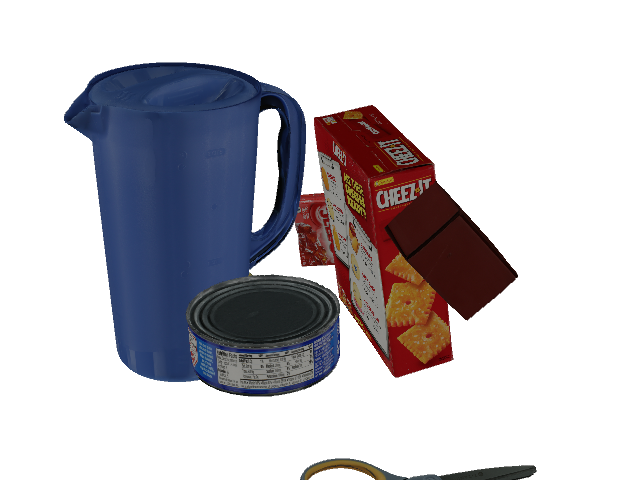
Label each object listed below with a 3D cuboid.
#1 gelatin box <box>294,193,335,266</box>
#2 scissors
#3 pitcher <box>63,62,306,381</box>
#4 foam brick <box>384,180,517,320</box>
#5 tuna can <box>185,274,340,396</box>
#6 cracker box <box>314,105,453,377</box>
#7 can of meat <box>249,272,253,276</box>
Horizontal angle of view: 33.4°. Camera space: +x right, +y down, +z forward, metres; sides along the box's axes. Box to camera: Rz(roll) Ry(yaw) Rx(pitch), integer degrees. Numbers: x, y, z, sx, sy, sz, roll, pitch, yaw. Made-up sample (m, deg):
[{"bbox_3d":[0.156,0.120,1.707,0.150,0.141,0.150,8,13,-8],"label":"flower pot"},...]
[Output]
[{"bbox_3d":[0.008,-0.014,1.279,0.073,0.089,0.030,-3,29,10],"label":"gelatin box"},{"bbox_3d":[0.083,0.215,0.860,0.201,0.016,0.096,5,44,-5],"label":"scissors"},{"bbox_3d":[-0.104,-0.015,0.858,0.149,0.243,0.144,11,27,19],"label":"pitcher"},{"bbox_3d":[0.094,0.008,0.764,0.078,0.051,0.053,44,9,-31],"label":"foam brick"},{"bbox_3d":[-0.031,0.052,0.597,0.086,0.034,0.086,-2,23,1],"label":"tuna can"},{"bbox_3d":[0.061,-0.003,1.030,0.072,0.214,0.164,-15,30,-12],"label":"cracker box"},{"bbox_3d":[-0.120,0.076,1.073,0.101,0.084,0.058,-7,20,-29],"label":"can of meat"}]
